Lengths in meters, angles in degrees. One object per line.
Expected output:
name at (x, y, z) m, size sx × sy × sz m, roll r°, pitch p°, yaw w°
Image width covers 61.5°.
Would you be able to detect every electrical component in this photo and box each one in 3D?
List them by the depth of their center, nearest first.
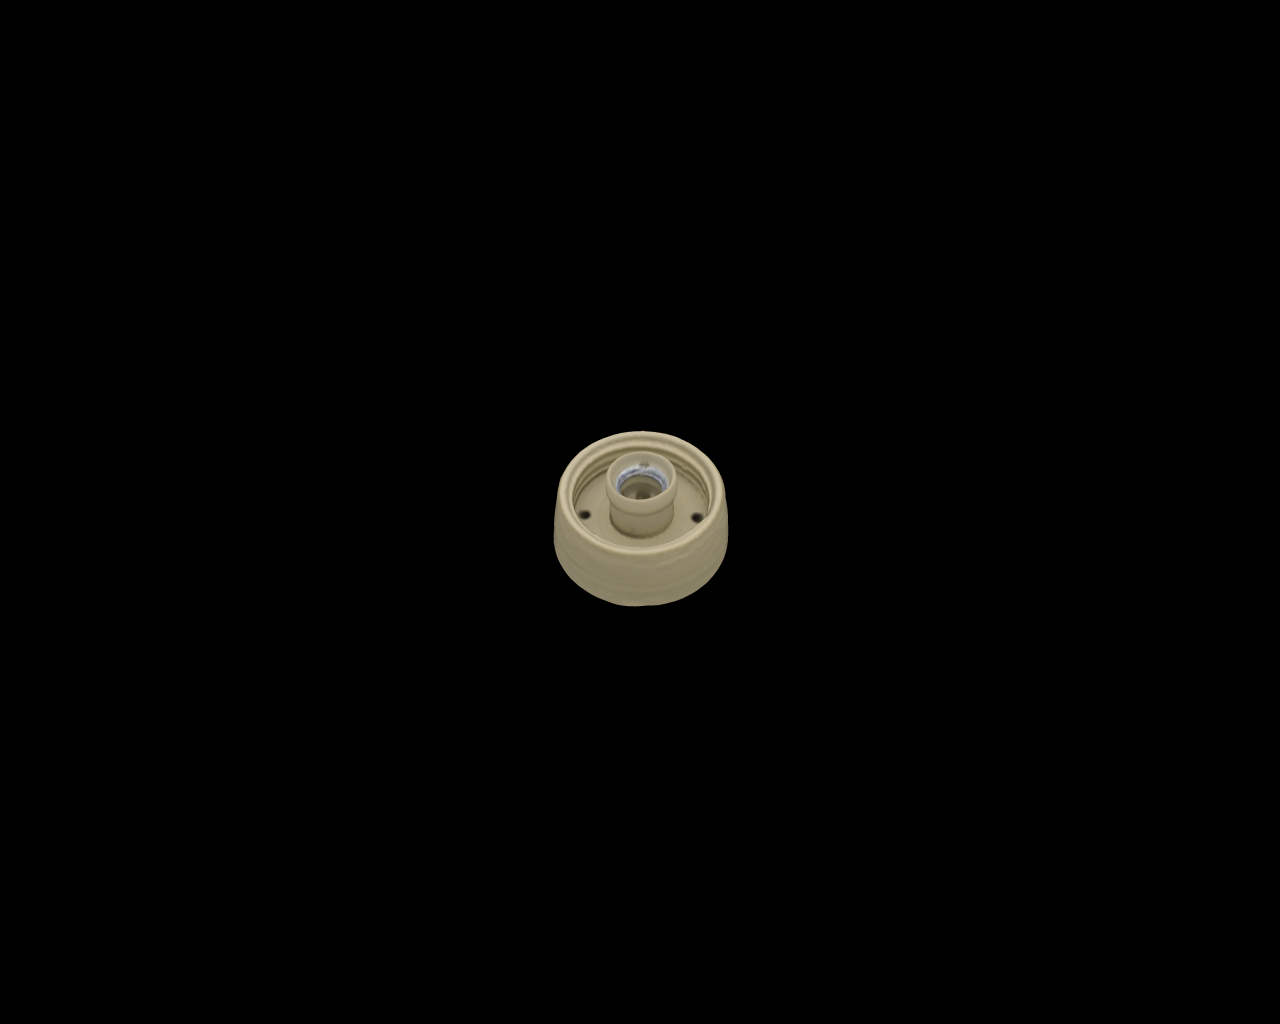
electrical component at (0.001, -0.003, 0.650) m, size 0.108 × 0.108 × 0.060 m, roll 0°, pitch -40°, yaw 0°
